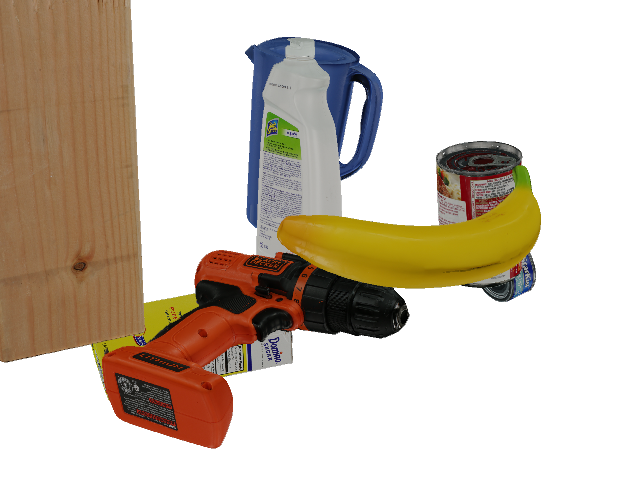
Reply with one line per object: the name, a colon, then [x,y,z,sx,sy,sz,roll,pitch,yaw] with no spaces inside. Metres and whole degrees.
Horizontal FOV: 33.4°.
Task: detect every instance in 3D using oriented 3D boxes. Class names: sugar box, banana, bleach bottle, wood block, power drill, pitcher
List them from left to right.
wood block: [-0.161,-0.047,0.616,0.090,0.206,0.090,-11,26,-27]
sugar box: [-0.123,0.091,1.000,0.176,0.048,0.093,-13,34,-15]
power drill: [-0.051,0.073,0.779,0.185,0.057,0.187,8,30,31]
bleach bottle: [-0.019,-0.086,1.135,0.103,0.251,0.067,16,22,37]
pitcher: [-0.021,-0.129,1.359,0.144,0.243,0.149,-3,25,-22]
banana: [0.069,-0.001,0.647,0.197,0.037,0.070,-12,46,-33]

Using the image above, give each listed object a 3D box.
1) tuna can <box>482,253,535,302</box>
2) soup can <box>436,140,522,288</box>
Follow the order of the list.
tuna can: [0.205,0.026,1.219,0.033,0.086,0.086,-25,9,-21]
soup can: [0.130,-0.021,0.864,0.068,0.102,0.068,-5,25,2]
